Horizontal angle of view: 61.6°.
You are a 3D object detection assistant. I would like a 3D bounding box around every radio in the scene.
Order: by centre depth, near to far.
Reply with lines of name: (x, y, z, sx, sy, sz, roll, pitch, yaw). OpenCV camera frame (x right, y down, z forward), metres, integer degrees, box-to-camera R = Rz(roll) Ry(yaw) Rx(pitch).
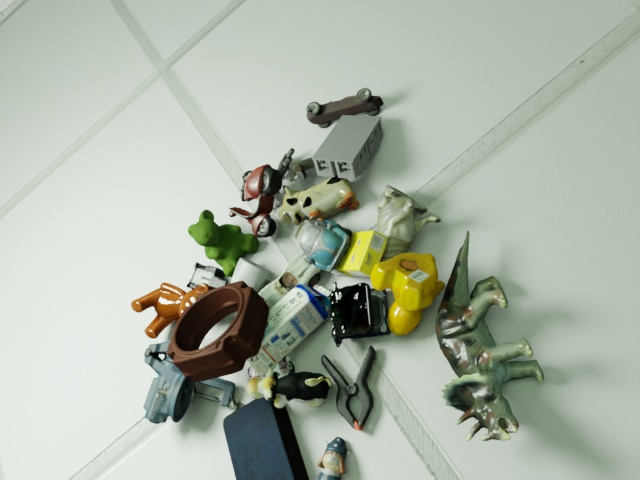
radio: (-0.114, 0.457, 1.132, 0.131, 0.073, 0.230, -30, 58, 12)

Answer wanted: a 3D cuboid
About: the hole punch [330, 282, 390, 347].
hole punch: (0.087, 0.156, 1.163, 0.116, 0.092, 0.142, -16, 72, 38)

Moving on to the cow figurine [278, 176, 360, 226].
cow figurine: (-0.014, -0.098, 1.310, 0.195, 0.085, 0.127, -27, 58, 8)

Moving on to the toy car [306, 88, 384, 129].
toy car: (0.061, -0.339, 1.374, 0.202, 0.089, 0.053, -11, 69, 22)

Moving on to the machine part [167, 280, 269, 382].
machine part: (-0.221, 0.193, 1.165, 0.202, 0.087, 0.201, -18, 36, 23)

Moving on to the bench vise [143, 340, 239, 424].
bench vise: (-0.296, 0.327, 1.248, 0.241, 0.128, 0.223, 14, 65, 8)

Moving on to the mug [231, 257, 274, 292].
mug: (-0.169, 0.112, 1.306, 0.109, 0.081, 0.107, 29, 91, -6)

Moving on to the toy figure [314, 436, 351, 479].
toy figure: (0.021, 0.473, 1.073, 0.064, 0.058, 0.154, 18, 72, -10)

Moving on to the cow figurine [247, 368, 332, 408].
cow figurine: (-0.064, 0.306, 1.116, 0.167, 0.098, 0.068, 5, 61, -16)

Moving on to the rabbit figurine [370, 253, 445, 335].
rabbit figurine: (0.179, 0.113, 1.106, 0.122, 0.173, 0.162, 21, 35, 29)

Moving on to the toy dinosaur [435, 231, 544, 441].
toy dinosaur: (0.292, 0.189, 1.038, 0.192, 0.131, 0.405, -25, 55, 13)

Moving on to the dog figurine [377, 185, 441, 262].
dog figurine: (0.152, -0.012, 1.201, 0.190, 0.121, 0.172, -57, 24, 14)

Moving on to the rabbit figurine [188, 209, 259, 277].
rabbit figurine: (-0.255, -0.012, 1.334, 0.121, 0.170, 0.159, -48, 59, -1)

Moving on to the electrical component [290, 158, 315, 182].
electrical component: (-0.044, -0.177, 1.355, 0.078, 0.102, 0.045, -19, 100, -3)

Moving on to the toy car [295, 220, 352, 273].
toy car: (-0.002, -0.004, 1.202, 0.109, 0.103, 0.162, -59, 22, 9)

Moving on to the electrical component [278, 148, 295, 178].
electrical component: (-0.095, -0.194, 1.404, 0.094, 0.021, 0.063, -51, 19, 45)

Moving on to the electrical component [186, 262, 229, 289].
electrical component: (-0.275, 0.104, 1.366, 0.119, 0.047, 0.075, 9, 74, 27)

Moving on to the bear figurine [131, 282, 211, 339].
bear figurine: (-0.344, 0.171, 1.315, 0.196, 0.120, 0.132, 2, 30, 40)

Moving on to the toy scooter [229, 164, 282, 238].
toy scooter: (-0.168, -0.100, 1.341, 0.135, 0.075, 0.183, 8, 95, 29)

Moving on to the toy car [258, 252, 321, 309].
toy car: (-0.078, 0.113, 1.259, 0.202, 0.056, 0.074, -45, 58, -7)
